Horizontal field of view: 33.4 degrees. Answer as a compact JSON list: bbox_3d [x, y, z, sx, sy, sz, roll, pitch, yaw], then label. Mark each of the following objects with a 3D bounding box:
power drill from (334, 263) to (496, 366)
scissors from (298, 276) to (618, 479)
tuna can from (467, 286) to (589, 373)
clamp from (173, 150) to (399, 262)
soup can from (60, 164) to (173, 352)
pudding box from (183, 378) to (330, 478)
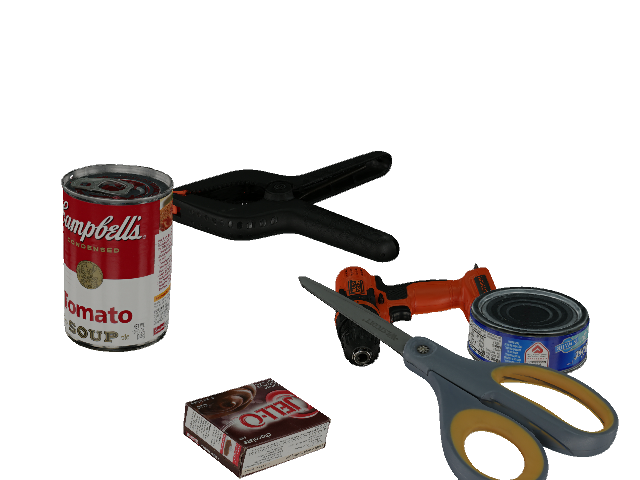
[{"bbox_3d":[0.109,0.082,1.217,0.187,0.057,0.184,-1,27,-1],"label":"power drill"},{"bbox_3d":[0.051,0.075,0.557,0.202,0.016,0.096,18,42,25],"label":"scissors"},{"bbox_3d":[0.150,0.064,0.769,0.086,0.034,0.086,0,21,0],"label":"tuna can"},{"bbox_3d":[-0.029,-0.037,0.947,0.210,0.036,0.164,3,32,8],"label":"clamp"},{"bbox_3d":[-0.128,0.010,0.672,0.068,0.102,0.068,4,22,-2],"label":"soup can"},{"bbox_3d":[-0.061,0.177,1.019,0.113,0.039,0.090,-13,29,-43],"label":"pudding box"}]
